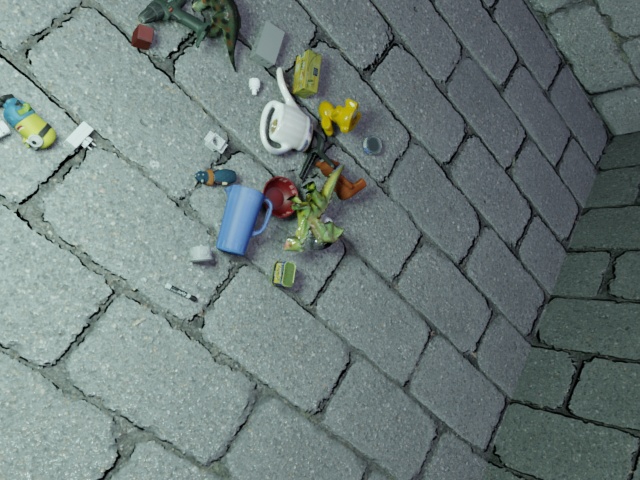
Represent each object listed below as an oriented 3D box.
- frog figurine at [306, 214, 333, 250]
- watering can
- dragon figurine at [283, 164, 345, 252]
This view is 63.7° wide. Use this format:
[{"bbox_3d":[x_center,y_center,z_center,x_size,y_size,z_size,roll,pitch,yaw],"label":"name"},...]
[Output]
[{"bbox_3d":[-0.008,-0.044,2.090,0.138,0.161,0.121,-45,-17,-11],"label":"frog figurine"},{"bbox_3d":[-0.121,-0.490,2.033,0.223,0.351,0.103,19,-14,-33],"label":"watering can"},{"bbox_3d":[0.006,-0.101,2.002,0.415,0.240,0.122,-38,17,-25],"label":"dragon figurine"}]
